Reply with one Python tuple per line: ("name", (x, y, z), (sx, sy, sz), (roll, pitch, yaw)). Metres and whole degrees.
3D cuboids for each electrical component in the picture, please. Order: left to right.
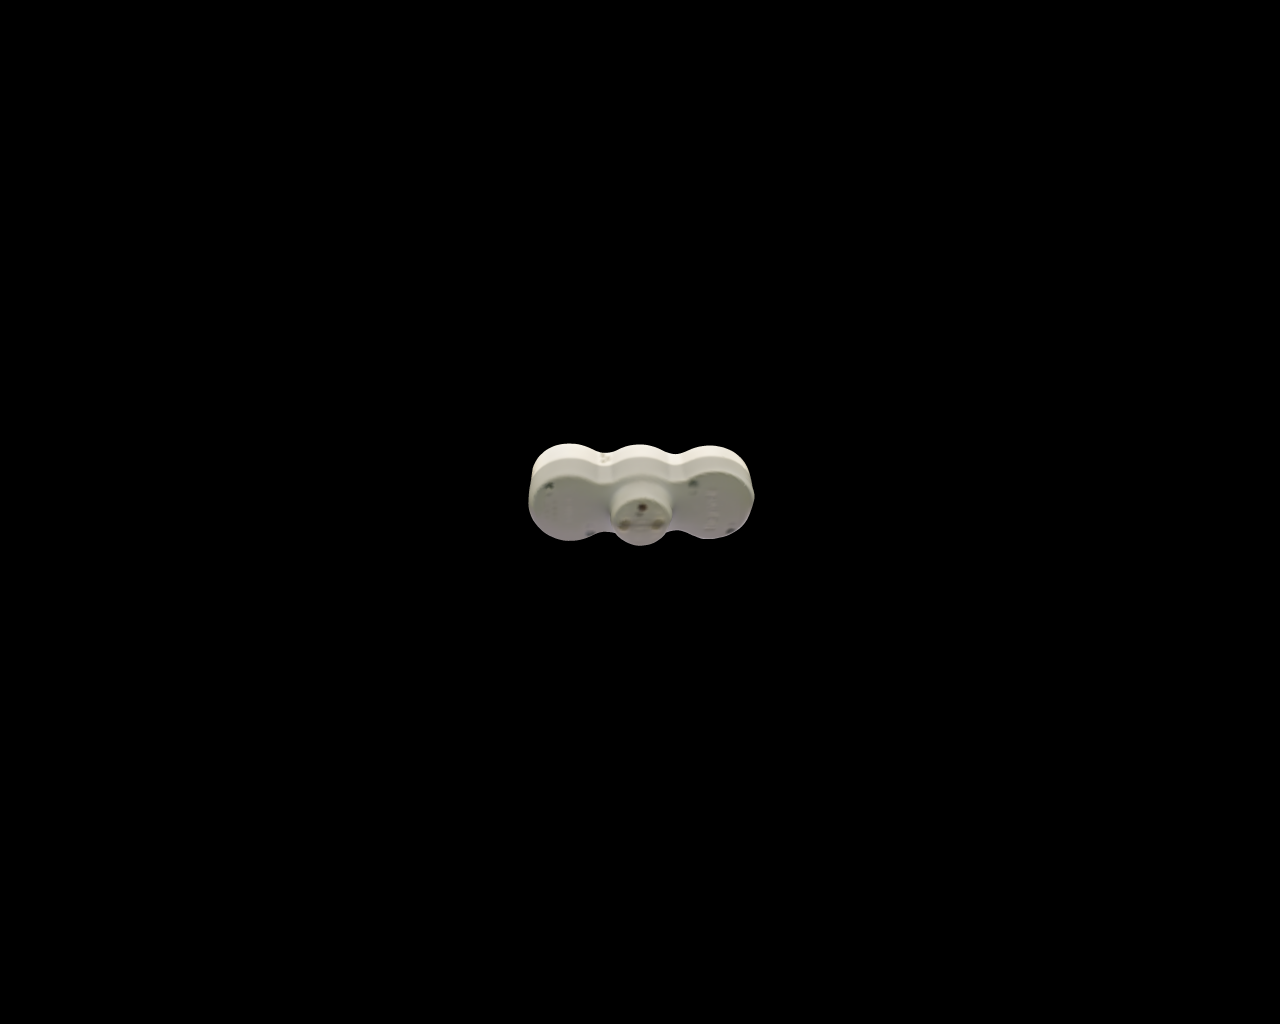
("electrical component", (0.001, -0.003, 0.650), (0.138, 0.052, 0.074), (0, 32, 0))
